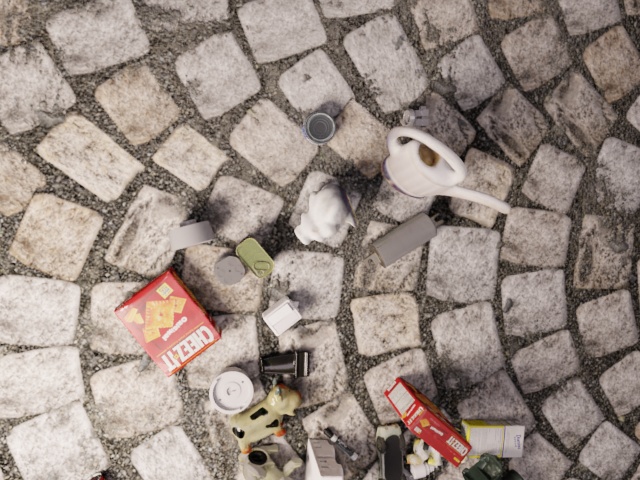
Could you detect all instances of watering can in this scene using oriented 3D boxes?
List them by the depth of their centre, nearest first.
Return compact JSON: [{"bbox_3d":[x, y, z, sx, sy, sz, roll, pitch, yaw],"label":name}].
[{"bbox_3d":[0.294,-0.155,1.295,0.346,0.222,0.105,38,70,-11],"label":"watering can"}]

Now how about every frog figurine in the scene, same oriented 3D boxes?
[{"bbox_3d":[0.004,-0.065,1.301,0.159,0.120,0.140,-21,64,0],"label":"frog figurine"}]
